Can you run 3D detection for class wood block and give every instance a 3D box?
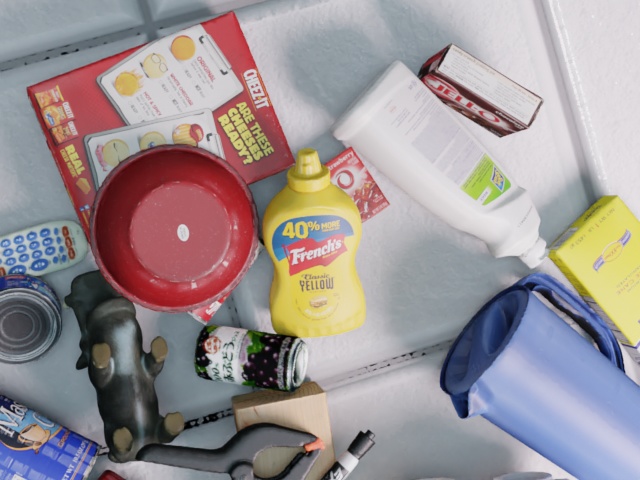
[{"bbox_3d":[-0.027,0.255,1.060,0.090,0.090,0.206,-10,91,-7],"label":"wood block"}]

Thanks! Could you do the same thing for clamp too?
[{"bbox_3d":[-0.082,0.212,0.987,0.171,0.039,0.120,-31,99,-13],"label":"clamp"}]

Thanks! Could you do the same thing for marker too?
[{"bbox_3d":[0.010,0.228,1.009,0.020,0.020,0.121,41,85,-6],"label":"marker"}]

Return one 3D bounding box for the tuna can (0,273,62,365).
[{"bbox_3d":[-0.295,0.078,1.039,0.086,0.034,0.086,-6,113,-14],"label":"tuna can"}]

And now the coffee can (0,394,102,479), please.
[{"bbox_3d":[-0.295,0.211,1.021,0.140,0.103,0.103,29,87,-7],"label":"coffee can"}]

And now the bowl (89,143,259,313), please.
[{"bbox_3d":[-0.131,-0.009,0.987,0.162,0.055,0.162,-1,94,-13],"label":"bowl"}]

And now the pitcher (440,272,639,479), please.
[{"bbox_3d":[0.256,0.156,1.081,0.242,0.145,0.149,37,104,-10],"label":"pitcher"}]

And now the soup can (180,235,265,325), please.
[{"bbox_3d":[-0.109,0.024,1.059,0.068,0.068,0.102,38,86,-6],"label":"soup can"}]

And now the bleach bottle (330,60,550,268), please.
[{"bbox_3d":[0.133,-0.061,1.081,0.251,0.068,0.102,44,61,-7],"label":"bleach bottle"}]

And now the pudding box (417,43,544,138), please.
[{"bbox_3d":[0.158,-0.149,1.077,0.113,0.090,0.039,28,86,-7],"label":"pudding box"}]

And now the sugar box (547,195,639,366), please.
[{"bbox_3d":[0.328,0.048,1.122,0.093,0.048,0.176,-42,94,-5],"label":"sugar box"}]

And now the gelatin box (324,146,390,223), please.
[{"bbox_3d":[0.015,-0.041,1.091,0.089,0.030,0.073,-35,94,-6],"label":"gelatin box"}]

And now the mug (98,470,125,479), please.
[{"bbox_3d":[-0.201,0.284,1.031,0.081,0.117,0.093,34,120,-1],"label":"mug"}]

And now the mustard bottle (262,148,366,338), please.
[{"bbox_3d":[-0.007,0.001,1.037,0.096,0.058,0.192,-5,118,-2],"label":"mustard bottle"}]

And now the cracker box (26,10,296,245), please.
[{"bbox_3d":[-0.155,-0.107,1.045,0.213,0.072,0.164,-23,94,-11],"label":"cracker box"}]
